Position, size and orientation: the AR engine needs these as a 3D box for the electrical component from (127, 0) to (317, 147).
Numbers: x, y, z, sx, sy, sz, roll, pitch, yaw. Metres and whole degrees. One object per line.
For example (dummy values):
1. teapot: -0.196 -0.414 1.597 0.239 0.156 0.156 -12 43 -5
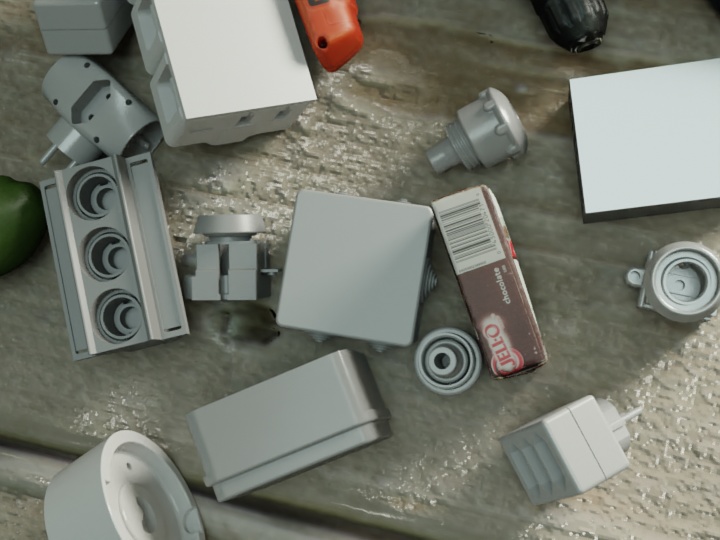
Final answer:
1. electrical component: -0.098 -0.164 0.705 0.089 0.062 0.150 -13 82 -24

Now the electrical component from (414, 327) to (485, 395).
1. electrical component: 0.055 0.057 0.671 0.043 0.062 0.043 -1 85 11

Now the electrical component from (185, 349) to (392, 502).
1. electrical component: -0.042 0.098 0.677 0.113 0.078 0.057 -23 79 8

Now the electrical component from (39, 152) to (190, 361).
1. electrical component: -0.159 -0.008 0.714 0.079 0.063 0.121 -14 83 9

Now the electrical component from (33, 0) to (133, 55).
1. electrical component: -0.185 -0.192 0.717 0.047 0.065 0.076 1 130 10

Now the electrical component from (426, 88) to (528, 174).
1. electrical component: 0.073 -0.084 0.690 0.062 0.048 0.048 -28 81 14

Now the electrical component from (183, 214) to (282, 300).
1. electrical component: -0.085 -0.009 0.711 0.066 0.048 0.055 -1 93 10

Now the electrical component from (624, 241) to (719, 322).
1. electrical component: 0.196 0.008 0.654 0.066 0.055 0.048 12 87 11

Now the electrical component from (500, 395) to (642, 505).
1. electrical component: 0.138 0.103 0.655 0.077 0.065 0.047 -24 80 -22

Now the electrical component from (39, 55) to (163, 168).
1. electrical component: -0.187 -0.096 0.737 0.077 0.043 0.079 42 93 11

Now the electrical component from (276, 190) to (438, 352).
1. electrical component: 0.000 0.000 0.692 0.100 0.048 0.099 9 87 11

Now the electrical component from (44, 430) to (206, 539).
1. electrical component: -0.153 0.163 0.678 0.060 0.108 0.108 -29 81 12
